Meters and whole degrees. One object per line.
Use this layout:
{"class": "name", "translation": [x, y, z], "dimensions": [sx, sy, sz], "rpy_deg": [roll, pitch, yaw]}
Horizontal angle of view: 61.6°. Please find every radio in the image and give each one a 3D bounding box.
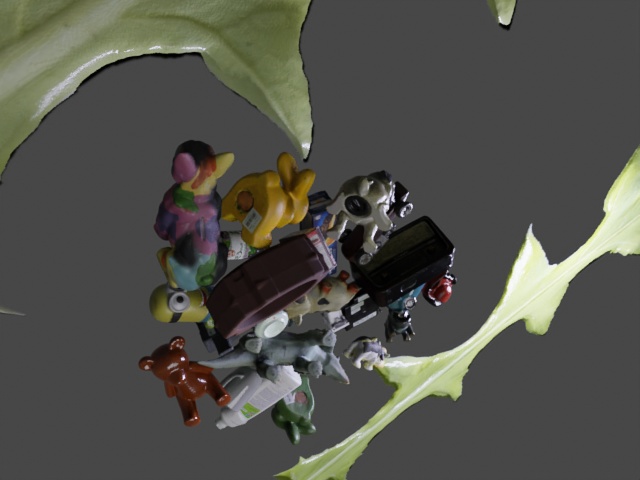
{"class": "radio", "translation": [0.197, 0.051, 1.274], "dimensions": [0.230, 0.131, 0.073], "rpy_deg": [-29, 143, -10]}

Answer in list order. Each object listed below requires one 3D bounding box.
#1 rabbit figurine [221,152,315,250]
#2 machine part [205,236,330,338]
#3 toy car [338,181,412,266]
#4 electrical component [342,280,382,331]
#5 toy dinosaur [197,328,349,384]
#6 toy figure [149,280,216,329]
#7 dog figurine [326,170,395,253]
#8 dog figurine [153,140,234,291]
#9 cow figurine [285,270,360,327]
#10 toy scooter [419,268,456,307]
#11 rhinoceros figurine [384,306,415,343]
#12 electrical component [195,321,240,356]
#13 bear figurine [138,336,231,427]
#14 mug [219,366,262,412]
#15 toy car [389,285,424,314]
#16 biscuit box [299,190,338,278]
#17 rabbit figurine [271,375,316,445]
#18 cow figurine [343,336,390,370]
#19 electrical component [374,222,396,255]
{"class": "rabbit figurine", "translation": [-0.080, -0.076, 0.972], "dimensions": [0.173, 0.122, 0.162], "rpy_deg": [6, 116, -58]}
{"class": "machine part", "translation": [-0.098, 0.085, 0.984], "dimensions": [0.201, 0.087, 0.201], "rpy_deg": [-26, 169, -34]}
{"class": "toy car", "translation": [0.120, -0.036, 1.163], "dimensions": [0.053, 0.089, 0.202], "rpy_deg": [22, 112, -47]}
{"class": "electrical component", "translation": [0.099, 0.154, 1.362], "dimensions": [0.115, 0.058, 0.134], "rpy_deg": [-25, 140, -18]}
{"class": "toy dinosaur", "translation": [-0.103, 0.262, 1.260], "dimensions": [0.405, 0.131, 0.192], "rpy_deg": [10, 168, -24]}
{"class": "toy figure", "translation": [-0.244, 0.127, 1.051], "dimensions": [0.180, 0.082, 0.089], "rpy_deg": [14, 118, -48]}
{"class": "dog figurine", "translation": [0.097, -0.096, 1.027], "dimensions": [0.190, 0.121, 0.172], "rpy_deg": [-63, 180, -38]}
{"class": "dog figurine", "translation": [-0.193, -0.046, 0.845], "dimensions": [0.108, 0.192, 0.219], "rpy_deg": [-4, 147, -27]}
{"class": "cow figurine", "translation": [-0.014, 0.132, 1.236], "dimensions": [0.195, 0.086, 0.127], "rpy_deg": [4, 125, -46]}
{"class": "toy scooter", "translation": [0.319, 0.109, 1.478], "dimensions": [0.183, 0.075, 0.135], "rpy_deg": [24, 111, -43]}
{"class": "rhinoceros figurine", "translation": [0.219, 0.215, 1.480], "dimensions": [0.073, 0.112, 0.190], "rpy_deg": [-2, 150, 0]}
{"class": "electrical component", "translation": [-0.208, 0.196, 1.117], "dimensions": [0.075, 0.119, 0.047], "rpy_deg": [-30, 141, -14]}
{"class": "bear figurine", "translation": [-0.290, 0.299, 1.153], "dimensions": [0.120, 0.132, 0.195], "rpy_deg": [-32, 148, -11]}
{"class": "mug", "translation": [-0.200, 0.350, 1.318], "dimensions": [0.107, 0.081, 0.109], "rpy_deg": [-45, 139, -10]}
{"class": "toy car", "translation": [0.205, 0.098, 1.357], "dimensions": [0.103, 0.109, 0.161], "rpy_deg": [30, 99, -31]}
{"class": "biscuit box", "translation": [-0.002, -0.003, 1.122], "dimensions": [0.063, 0.059, 0.202], "rpy_deg": [-22, 139, -20]}
{"class": "rabbit figurine", "translation": [-0.075, 0.480, 1.504], "dimensions": [0.121, 0.159, 0.170], "rpy_deg": [-20, 155, -36]}
{"class": "cow figurine", "translation": [0.151, 0.325, 1.572], "dimensions": [0.167, 0.068, 0.098], "rpy_deg": [24, 106, -49]}
{"class": "electrical component", "translation": [0.132, -0.004, 1.224], "dimensions": [0.045, 0.078, 0.102], "rpy_deg": [32, 102, -26]}
